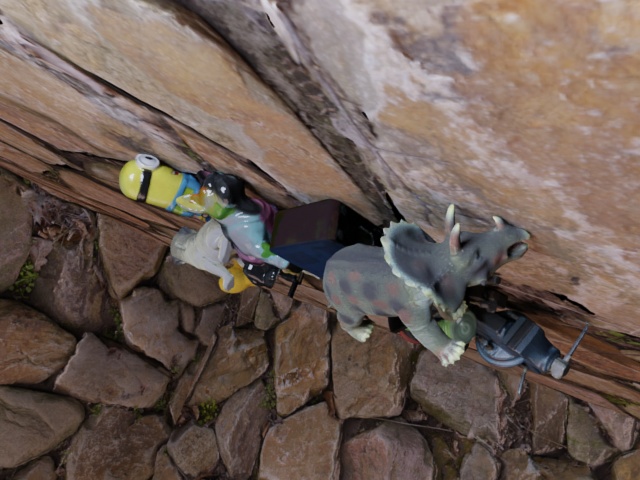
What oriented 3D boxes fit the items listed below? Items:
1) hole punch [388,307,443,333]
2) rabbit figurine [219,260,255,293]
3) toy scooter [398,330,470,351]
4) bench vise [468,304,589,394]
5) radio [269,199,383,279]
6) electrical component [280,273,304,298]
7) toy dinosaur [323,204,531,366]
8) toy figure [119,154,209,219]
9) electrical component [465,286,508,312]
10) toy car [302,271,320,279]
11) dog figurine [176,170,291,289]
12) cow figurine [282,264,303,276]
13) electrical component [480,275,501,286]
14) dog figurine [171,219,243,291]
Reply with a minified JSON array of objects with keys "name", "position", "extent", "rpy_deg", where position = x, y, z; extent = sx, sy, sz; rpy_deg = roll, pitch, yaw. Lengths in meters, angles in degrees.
[{"name":"hole punch","position":[0.177,0.098,0.959],"extent":[0.092,0.116,0.142],"rpy_deg":[0,158,-20]},{"name":"rabbit figurine","position":[-0.197,0.067,1.432],"extent":[0.162,0.173,0.121],"rpy_deg":[24,166,11]},{"name":"toy scooter","position":[0.239,0.205,1.232],"extent":[0.184,0.075,0.135],"rpy_deg":[23,176,-16]},{"name":"bench vise","position":[0.393,0.208,1.037],"extent":[0.224,0.129,0.240],"rpy_deg":[18,160,44]},{"name":"radio","position":[0.042,0.019,0.878],"extent":[0.131,0.073,0.229],"rpy_deg":[-14,149,41]},{"name":"electrical component","position":[-0.077,0.099,1.495],"extent":[0.048,0.119,0.074],"rpy_deg":[18,171,20]},{"name":"toy dinosaur","position":[0.080,0.058,0.737],"extent":[0.405,0.131,0.192],"rpy_deg":[-7,126,50]},{"name":"toy figure","position":[-0.282,-0.092,1.004],"extent":[0.180,0.089,0.082],"rpy_deg":[30,159,-28]},{"name":"electrical component","position":[0.294,0.109,0.987],"extent":[0.078,0.045,0.102],"rpy_deg":[28,169,-26]},{"name":"toy car","position":[0.030,0.089,1.394],"extent":[0.201,0.056,0.074],"rpy_deg":[27,168,-28]},{"name":"dog figurine","position":[-0.142,-0.026,0.939],"extent":[0.219,0.108,0.191],"rpy_deg":[33,146,-4]},{"name":"cow figurine","position":[-0.071,0.011,1.084],"extent":[0.068,0.098,0.167],"rpy_deg":[23,172,34]},{"name":"electrical component","position":[0.243,0.055,0.876],"extent":[0.063,0.021,0.094],"rpy_deg":[26,168,-27]},{"name":"dog figurine","position":[-0.228,-0.007,1.075],"extent":[0.191,0.172,0.121],"rpy_deg":[22,-155,25]}]
